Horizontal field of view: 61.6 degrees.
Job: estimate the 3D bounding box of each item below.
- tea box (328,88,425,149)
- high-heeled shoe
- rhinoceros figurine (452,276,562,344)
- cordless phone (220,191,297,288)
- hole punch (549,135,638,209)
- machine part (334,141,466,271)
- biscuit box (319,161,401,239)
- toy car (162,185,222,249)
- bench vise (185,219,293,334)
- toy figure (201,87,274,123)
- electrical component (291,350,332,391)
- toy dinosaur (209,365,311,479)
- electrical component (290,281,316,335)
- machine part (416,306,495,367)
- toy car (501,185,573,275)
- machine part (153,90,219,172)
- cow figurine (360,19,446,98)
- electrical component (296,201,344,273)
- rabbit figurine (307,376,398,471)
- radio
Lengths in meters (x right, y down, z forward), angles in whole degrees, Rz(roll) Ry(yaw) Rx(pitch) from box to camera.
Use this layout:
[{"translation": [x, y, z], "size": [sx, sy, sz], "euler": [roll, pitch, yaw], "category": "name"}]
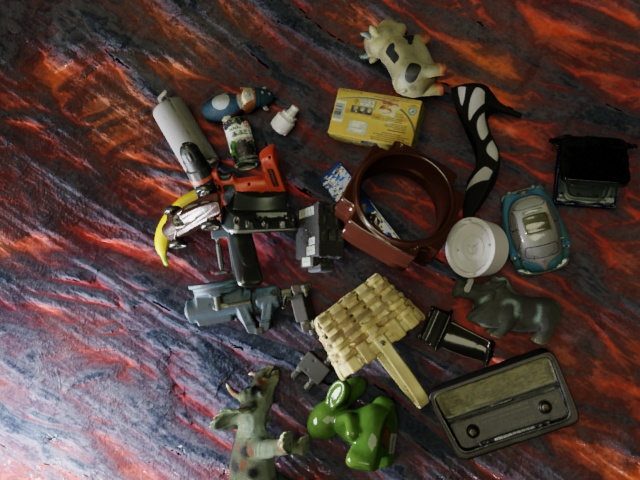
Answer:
[{"translation": [0.112, -0.232, 1.056], "size": [0.170, 0.068, 0.098], "euler": [16, 90, 15], "category": "tea box"}, {"translation": [0.272, -0.171, 1.005], "size": [0.145, 0.086, 0.248], "euler": [25, 90, 22], "category": "high-heeled shoe"}, {"translation": [0.332, 0.121, 0.965], "size": [0.190, 0.073, 0.112], "euler": [14, 91, 16], "category": "rhinoceros figurine"}, {"translation": [-0.110, 0.001, 1.041], "size": [0.146, 0.088, 0.184], "euler": [-2, 63, -25], "category": "cordless phone"}, {"translation": [0.475, -0.119, 0.949], "size": [0.142, 0.092, 0.116], "euler": [6, 58, 18], "category": "hole punch"}, {"translation": [0.145, -0.064, 0.977], "size": [0.201, 0.087, 0.201], "euler": [31, 68, 2], "category": "machine part"}, {"translation": [0.079, -0.058, 1.054], "size": [0.059, 0.062, 0.203], "euler": [-39, 77, 8], "category": "biscuit box"}, {"translation": [-0.261, -0.044, 1.074], "size": [0.202, 0.053, 0.089], "euler": [-21, 72, 47], "category": "toy car"}, {"translation": [-0.171, 0.074, 1.087], "size": [0.224, 0.129, 0.240], "euler": [-10, 87, 12], "category": "bench vise"}, {"translation": [-0.174, -0.290, 1.145], "size": [0.155, 0.058, 0.064], "euler": [-15, 99, 12], "category": "toy figure"}, {"translation": [-0.012, 0.253, 1.076], "size": [0.063, 0.021, 0.094], "euler": [41, 97, 15], "category": "electrical component"}, {"translation": [-0.116, 0.461, 1.045], "size": [0.192, 0.131, 0.404], "euler": [-2, 89, 27], "category": "toy dinosaur"}, {"translation": [-0.025, 0.134, 1.058], "size": [0.045, 0.078, 0.102], "euler": [-17, 75, 15], "category": "electrical component"}, {"translation": [0.258, 0.181, 1.000], "size": [0.139, 0.039, 0.084], "euler": [27, 88, 17], "category": "machine part"}, {"translation": [0.382, -0.019, 0.949], "size": [0.109, 0.103, 0.161], "euler": [-13, 84, 13], "category": "toy car"}, {"translation": [-0.290, -0.220, 1.161], "size": [0.079, 0.079, 0.243], "euler": [-35, 79, 10], "category": "machine part"}, {"translation": [0.153, -0.351, 1.033], "size": [0.127, 0.085, 0.195], "euler": [-12, 58, -6], "category": "cow figurine"}, {"translation": [-0.002, -0.003, 1.044], "size": [0.058, 0.115, 0.134], "euler": [2, 86, -23], "category": "electrical component"}, {"translation": [0.049, 0.339, 1.008], "size": [0.170, 0.121, 0.159], "euler": [2, 84, 30], "category": "rabbit figurine"}, {"translation": [0.324, 0.291, 0.954], "size": [0.230, 0.073, 0.131], "euler": [-24, 80, 13], "category": "radio"}]
